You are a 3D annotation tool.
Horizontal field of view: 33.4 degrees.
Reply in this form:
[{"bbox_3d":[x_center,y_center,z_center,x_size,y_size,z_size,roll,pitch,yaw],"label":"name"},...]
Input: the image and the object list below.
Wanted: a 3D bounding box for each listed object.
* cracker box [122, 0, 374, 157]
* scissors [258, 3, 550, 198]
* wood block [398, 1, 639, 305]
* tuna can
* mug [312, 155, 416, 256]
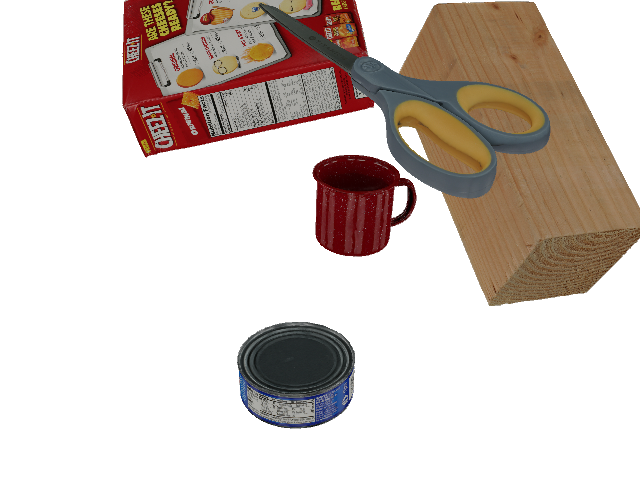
[{"bbox_3d":[-0.067,-0.169,0.969,0.213,0.164,0.072,-12,-44,3],"label":"cracker box"},{"bbox_3d":[0.048,-0.090,0.586,0.096,0.016,0.202,-15,44,-20],"label":"scissors"},{"bbox_3d":[0.139,-0.067,0.777,0.090,0.206,0.091,-6,-30,-23],"label":"wood block"},{"bbox_3d":[-0.017,0.098,0.781,0.086,0.034,0.086,-1,32,0],"label":"tuna can"},{"bbox_3d":[0.048,-0.038,1.150,0.117,0.081,0.093,-8,31,-19],"label":"mug"}]
